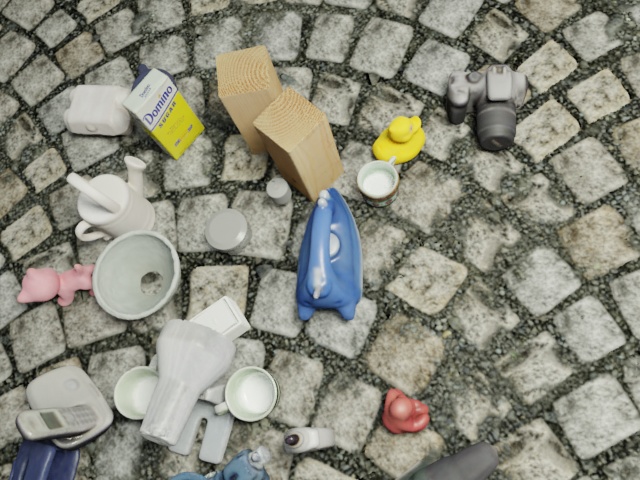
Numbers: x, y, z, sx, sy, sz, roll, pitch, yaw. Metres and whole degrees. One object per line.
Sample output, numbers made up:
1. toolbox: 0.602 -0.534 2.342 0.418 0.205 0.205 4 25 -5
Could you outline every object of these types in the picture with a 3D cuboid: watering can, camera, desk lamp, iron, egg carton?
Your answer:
1. watering can: -0.387 -0.077 1.052 0.100 0.194 0.173 13 74 14
2. camera: 0.302 -0.240 1.036 0.143 0.101 0.137 1 72 10
3. desk lamp: -0.199 0.242 0.900 0.117 0.214 0.203 10 73 13
4. iron: 0.009 0.004 0.983 0.118 0.141 0.258 -2 71 10
5. egg carton: -0.458 -0.268 1.197 0.150 0.069 0.107 3 72 11

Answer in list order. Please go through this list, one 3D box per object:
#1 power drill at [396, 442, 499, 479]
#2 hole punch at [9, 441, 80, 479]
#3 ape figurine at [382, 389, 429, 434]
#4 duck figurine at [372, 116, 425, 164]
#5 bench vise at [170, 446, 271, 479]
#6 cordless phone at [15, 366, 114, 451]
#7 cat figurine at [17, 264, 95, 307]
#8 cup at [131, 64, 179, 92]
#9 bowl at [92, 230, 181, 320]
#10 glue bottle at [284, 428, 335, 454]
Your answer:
1. power drill: 0.146 0.358 0.803 0.229 0.209 0.075 -37 69 -4
2. hole punch: -0.478 0.396 0.963 0.101 0.091 0.109 6 72 12
3. ape figurine: 0.130 0.268 0.898 0.076 0.092 0.077 -30 69 -1
4. duck figurine: 0.144 -0.192 1.056 0.104 0.086 0.077 -28 69 0
5. bench vise: -0.176 0.376 0.847 0.121 0.220 0.207 30 79 18
6. cordless phone: -0.442 0.275 0.947 0.094 0.185 0.147 -45 70 -7
7. cat figurine: -0.486 0.077 1.058 0.128 0.118 0.067 -22 69 2
8. cup: -0.329 -0.296 1.170 0.091 0.095 0.117 -31 69 -1
9. bowl: -0.325 0.070 1.055 0.167 0.075 0.167 -3 71 9
10. glue bottle: -0.026 0.304 0.870 0.078 0.173 0.037 -11 70 7
